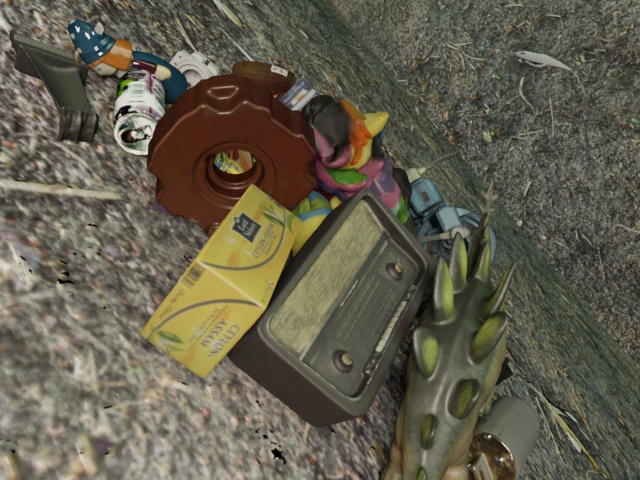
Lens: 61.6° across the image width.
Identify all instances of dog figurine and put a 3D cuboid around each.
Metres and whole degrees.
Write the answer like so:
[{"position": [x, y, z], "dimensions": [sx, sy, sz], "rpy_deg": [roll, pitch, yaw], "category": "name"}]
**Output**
[{"position": [0.051, -0.090, 0.670], "dimensions": [0.191, 0.108, 0.219], "rpy_deg": [49, -1, -2], "category": "dog figurine"}]

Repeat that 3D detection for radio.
[{"position": [0.024, 0.063, 0.544], "dimensions": [0.131, 0.073, 0.229], "rpy_deg": [45, 50, -9], "category": "radio"}]

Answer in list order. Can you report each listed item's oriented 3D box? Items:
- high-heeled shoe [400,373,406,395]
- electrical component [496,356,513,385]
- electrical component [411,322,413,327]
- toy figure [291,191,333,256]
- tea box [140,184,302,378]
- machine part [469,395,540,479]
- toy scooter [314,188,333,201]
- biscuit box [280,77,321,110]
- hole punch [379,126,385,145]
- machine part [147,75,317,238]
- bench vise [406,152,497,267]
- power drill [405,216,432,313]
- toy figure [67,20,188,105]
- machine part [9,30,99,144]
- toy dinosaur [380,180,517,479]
[{"position": [0.161, 0.198, 0.717], "dimensions": [0.145, 0.086, 0.249], "rpy_deg": [67, 24, -44], "category": "high-heeled shoe"}, {"position": [0.250, 0.180, 0.876], "dimensions": [0.134, 0.058, 0.115], "rpy_deg": [27, 33, -41], "category": "electrical component"}, {"position": [0.083, 0.101, 0.725], "dimensions": [0.074, 0.048, 0.119], "rpy_deg": [37, 24, -21], "category": "electrical component"}, {"position": [-0.003, -0.004, 0.687], "dimensions": [0.082, 0.089, 0.180], "rpy_deg": [17, 40, -42], "category": "toy figure"}, {"position": [-0.081, 0.029, 0.488], "dimensions": [0.068, 0.098, 0.170], "rpy_deg": [38, 26, -9], "category": "tea box"}, {"position": [0.232, 0.259, 0.693], "dimensions": [0.079, 0.079, 0.243], "rpy_deg": [56, 25, 19], "category": "machine part"}, {"position": [0.015, -0.052, 0.812], "dimensions": [0.184, 0.075, 0.135], "rpy_deg": [25, 56, -20], "category": "toy scooter"}, {"position": [-0.006, -0.217, 0.983], "dimensions": [0.059, 0.063, 0.202], "rpy_deg": [47, 5, 17], "category": "biscuit box"}, {"position": [0.072, -0.172, 0.977], "dimensions": [0.115, 0.092, 0.142], "rpy_deg": [45, 54, -75], "category": "hole punch"}, {"position": [-0.089, -0.079, 0.562], "dimensions": [0.179, 0.179, 0.056], "rpy_deg": [32, 30, -32], "category": "machine part"}, {"position": [0.191, -0.025, 0.817], "dimensions": [0.240, 0.129, 0.223], "rpy_deg": [11, 61, -79], "category": "bench vise"}, {"position": [0.130, 0.022, 0.891], "dimensions": [0.232, 0.086, 0.207], "rpy_deg": [33, 23, -34], "category": "power drill"}, {"position": [-0.234, -0.214, 0.656], "dimensions": [0.154, 0.064, 0.058], "rpy_deg": [17, 53, -51], "category": "toy figure"}, {"position": [-0.264, -0.156, 0.546], "dimensions": [0.084, 0.039, 0.139], "rpy_deg": [19, 34, -57], "category": "machine part"}, {"position": [0.147, 0.104, 0.560], "dimensions": [0.105, 0.198, 0.471], "rpy_deg": [13, 37, 11], "category": "toy dinosaur"}]
